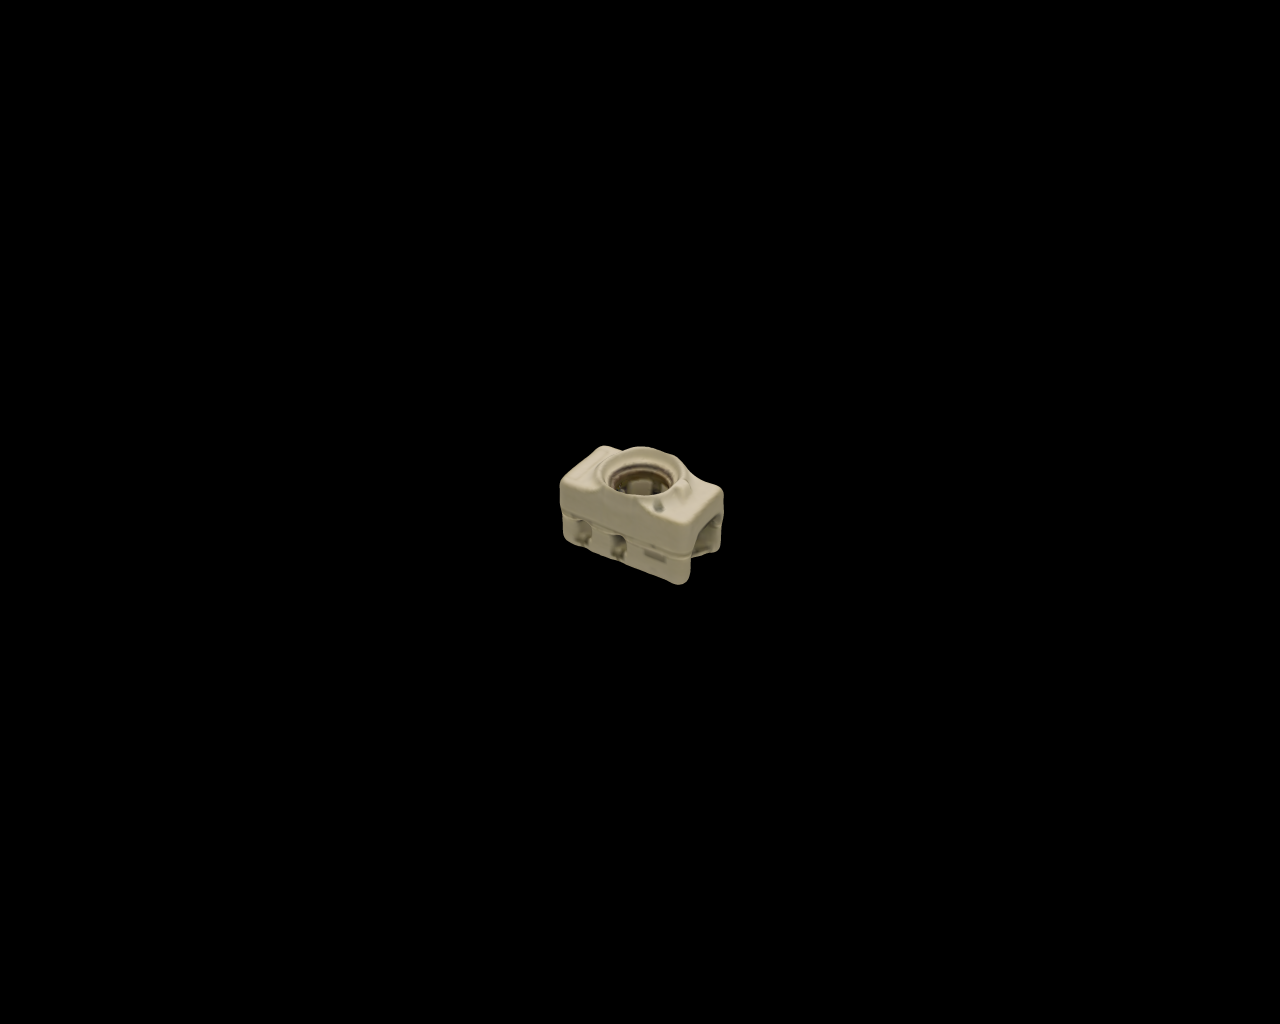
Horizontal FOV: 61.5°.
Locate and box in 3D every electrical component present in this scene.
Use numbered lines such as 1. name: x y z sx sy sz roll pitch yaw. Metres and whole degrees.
1. electrical component: 0.001 -0.003 0.650 0.089 0.055 0.050 21 41 26
